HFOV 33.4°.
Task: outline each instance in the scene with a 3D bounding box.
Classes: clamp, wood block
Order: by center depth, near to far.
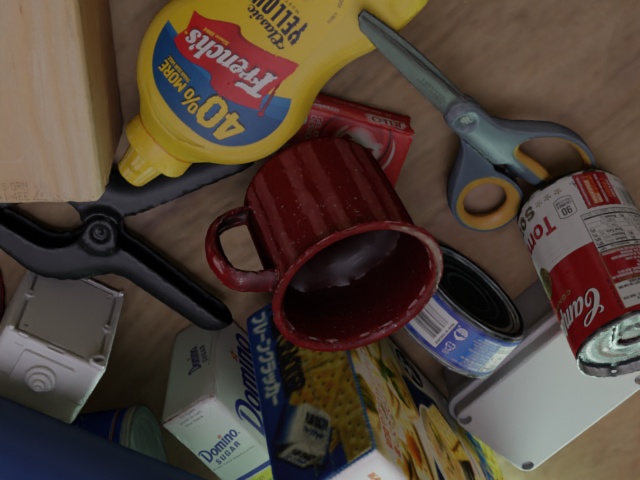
[{"bbox_3d":[-0.157,-0.130,0.532,0.090,0.091,0.206,-1,120,-1],"label":"wood block"},{"bbox_3d":[-0.120,-0.018,0.630,0.171,0.039,0.120,15,105,-10],"label":"clamp"}]

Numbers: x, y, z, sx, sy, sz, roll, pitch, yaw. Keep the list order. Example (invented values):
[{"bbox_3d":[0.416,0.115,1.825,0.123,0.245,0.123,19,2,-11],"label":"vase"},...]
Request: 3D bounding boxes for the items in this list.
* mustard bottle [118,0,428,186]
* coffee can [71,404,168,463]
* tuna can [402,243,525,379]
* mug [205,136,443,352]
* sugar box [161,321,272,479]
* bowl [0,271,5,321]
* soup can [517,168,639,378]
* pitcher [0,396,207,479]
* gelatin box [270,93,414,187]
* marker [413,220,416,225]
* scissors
[{"bbox_3d":[-0.040,-0.097,0.565,0.192,0.058,0.096,-43,94,19],"label":"mustard bottle"},{"bbox_3d":[-0.178,0.168,0.701,0.140,0.103,0.103,-9,120,4],"label":"coffee can"},{"bbox_3d":[0.081,0.040,0.641,0.086,0.086,0.034,31,114,-18],"label":"tuna can"},{"bbox_3d":[-0.004,0.001,0.566,0.117,0.081,0.093,-9,135,-18],"label":"mug"},{"bbox_3d":[-0.026,0.134,0.689,0.048,0.093,0.176,-31,117,16],"label":"sugar box"},{"bbox_3d":[-0.280,0.041,0.651,0.162,0.055,0.162,0,121,-1],"label":"bowl"},{"bbox_3d":[0.161,0.018,0.609,0.068,0.102,0.068,-11,145,-8],"label":"soup can"},{"bbox_3d":[-0.131,0.179,0.579,0.243,0.149,0.145,25,114,0],"label":"pitcher"},{"bbox_3d":[0.007,-0.038,0.625,0.073,0.030,0.089,14,119,-10],"label":"gelatin box"},{"bbox_3d":[0.024,0.034,0.674,0.020,0.020,0.121,22,118,-14],"label":"marker"},{"bbox_3d":[0.071,-0.054,0.591,0.201,0.016,0.096,19,131,-34],"label":"scissors"}]
